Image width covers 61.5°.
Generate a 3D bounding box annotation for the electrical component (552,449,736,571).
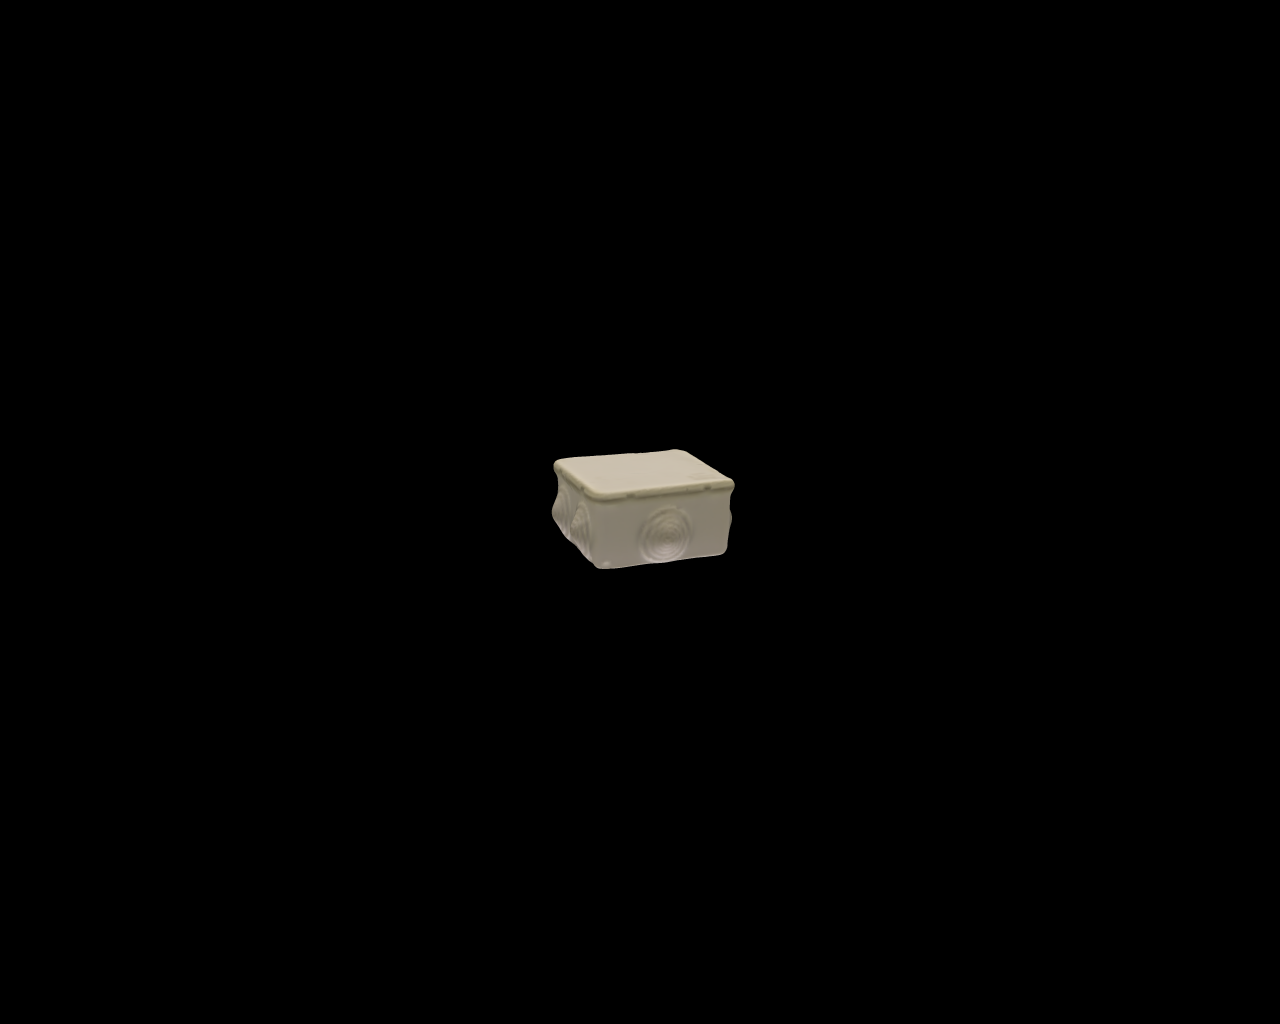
[{"bbox_3d":[0.001,-0.003,0.650,0.100,0.048,0.100,-6,17,-19],"label":"electrical component"}]
